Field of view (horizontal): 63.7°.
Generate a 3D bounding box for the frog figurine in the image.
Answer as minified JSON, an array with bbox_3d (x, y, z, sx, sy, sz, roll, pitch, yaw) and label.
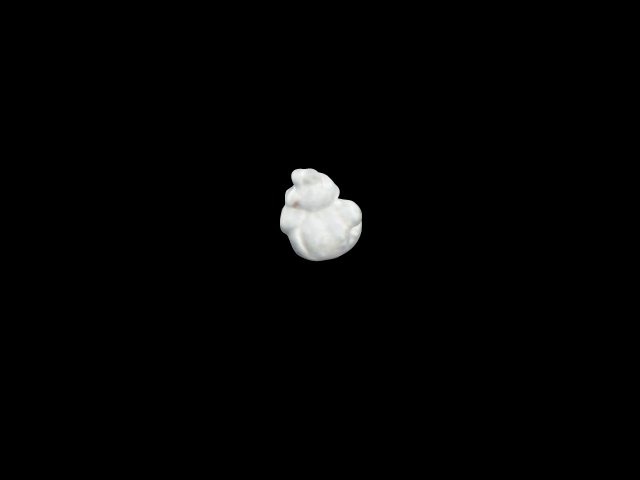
[{"bbox_3d":[0.003,-0.043,0.850,0.137,0.125,0.156,3,-34,2],"label":"frog figurine"}]
